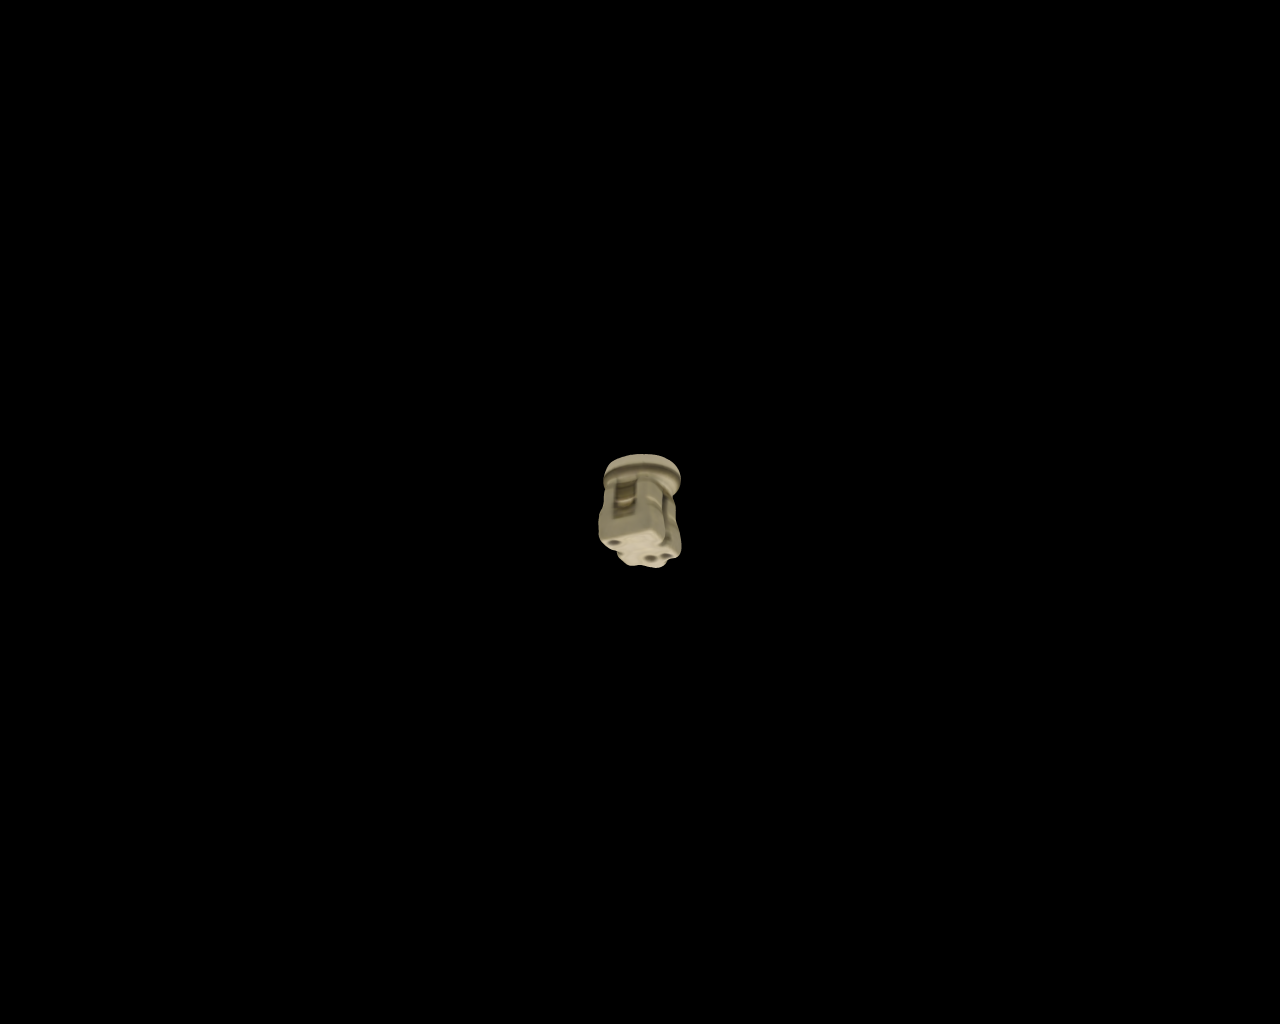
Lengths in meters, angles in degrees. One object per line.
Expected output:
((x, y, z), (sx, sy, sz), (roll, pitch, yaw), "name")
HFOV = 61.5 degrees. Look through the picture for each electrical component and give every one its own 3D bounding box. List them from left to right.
((0.001, -0.003, 0.650), (0.048, 0.055, 0.066), (-11, -29, 21), "electrical component")
